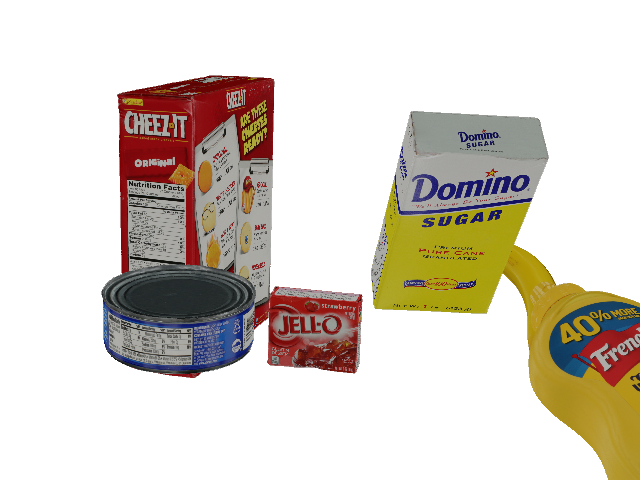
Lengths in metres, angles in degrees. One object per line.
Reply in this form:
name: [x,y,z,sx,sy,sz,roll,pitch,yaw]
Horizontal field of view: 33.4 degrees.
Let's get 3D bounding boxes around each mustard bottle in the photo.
mustard bottle: [0.177,0.081,0.619,0.096,0.058,0.192,-16,34,-14]

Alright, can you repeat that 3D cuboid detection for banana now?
banana: [0.216,0.054,1.130,0.069,0.037,0.198,-28,38,0]

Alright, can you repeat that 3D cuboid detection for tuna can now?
tuna can: [-0.079,0.043,0.601,0.086,0.034,0.086,2,18,-1]

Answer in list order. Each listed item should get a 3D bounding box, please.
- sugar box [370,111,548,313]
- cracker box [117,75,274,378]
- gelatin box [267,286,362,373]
sugar box: [0.095,-0.015,0.775,0.093,0.048,0.176,2,-38,-6]
cracker box: [-0.097,-0.019,0.856,0.072,0.214,0.164,5,14,17]
gelatin box: [-0.006,0.086,1.029,0.089,0.073,0.030,5,15,10]
